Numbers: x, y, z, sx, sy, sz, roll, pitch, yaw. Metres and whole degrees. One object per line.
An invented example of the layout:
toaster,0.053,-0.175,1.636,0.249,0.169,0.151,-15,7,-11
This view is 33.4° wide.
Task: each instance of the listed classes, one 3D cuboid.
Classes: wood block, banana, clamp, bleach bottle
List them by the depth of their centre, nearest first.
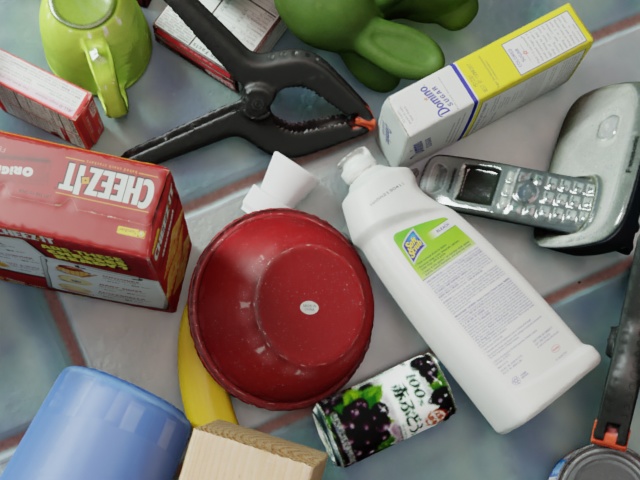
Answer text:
wood block,-0.068,0.243,0.762,0.091,0.090,0.206,15,87,8
clamp,0.243,0.074,0.827,0.039,0.120,0.171,8,71,21
banana,-0.079,0.105,0.840,0.070,0.037,0.198,-1,82,11
bleach bottle,0.106,0.027,0.855,0.102,0.068,0.251,-32,79,-25
clamp,-0.060,-0.110,0.884,0.209,0.036,0.165,16,115,-14

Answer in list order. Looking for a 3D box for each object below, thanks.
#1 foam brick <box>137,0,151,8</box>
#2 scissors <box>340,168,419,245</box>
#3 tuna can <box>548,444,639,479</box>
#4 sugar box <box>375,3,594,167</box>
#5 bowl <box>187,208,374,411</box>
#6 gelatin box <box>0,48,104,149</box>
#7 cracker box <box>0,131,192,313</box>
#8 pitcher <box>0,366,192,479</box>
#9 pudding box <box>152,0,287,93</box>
foam brick,-0.159,-0.253,0.927,0.051,0.053,0.078,24,75,3
scissors,-0.006,0.001,0.888,0.096,0.016,0.201,30,76,5
tuna can,0.222,0.204,0.839,0.086,0.034,0.086,1,76,-3
sugar box,0.133,-0.125,0.888,0.176,0.093,0.048,-26,78,-10
bowl,-0.018,0.052,0.823,0.161,0.055,0.162,3,82,-24
gelatin box,-0.225,-0.115,0.877,0.089,0.073,0.030,26,75,4
cracker box,-0.184,-0.010,0.779,0.164,0.214,0.072,12,76,0
pitcher,-0.181,0.220,0.761,0.149,0.145,0.242,22,72,7
pudding box,-0.077,-0.197,0.924,0.090,0.039,0.113,34,78,7
